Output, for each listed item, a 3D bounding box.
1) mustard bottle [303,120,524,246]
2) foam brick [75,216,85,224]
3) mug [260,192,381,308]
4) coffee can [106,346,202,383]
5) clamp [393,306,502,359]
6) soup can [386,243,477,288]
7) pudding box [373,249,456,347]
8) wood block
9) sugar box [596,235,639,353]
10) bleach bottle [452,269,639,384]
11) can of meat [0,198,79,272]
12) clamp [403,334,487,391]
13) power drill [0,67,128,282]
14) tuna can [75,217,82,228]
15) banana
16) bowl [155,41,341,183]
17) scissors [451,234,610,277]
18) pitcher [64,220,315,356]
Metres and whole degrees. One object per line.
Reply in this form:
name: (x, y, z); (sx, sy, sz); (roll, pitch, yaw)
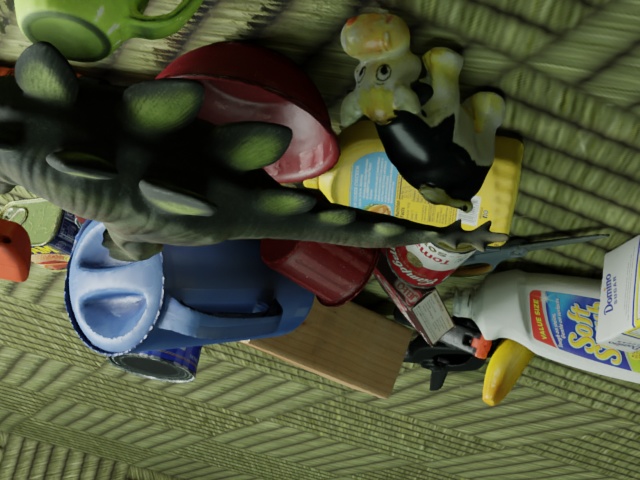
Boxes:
mustard bottle: (0.064, -0.051, 0.870); (0.192, 0.058, 0.096); (9, 138, 8)
foam brick: (-0.197, -0.044, 1.040); (0.078, 0.053, 0.051); (8, 158, 7)
mug: (-0.007, 0.001, 1.025); (0.081, 0.093, 0.117); (31, -172, -31)
coffee can: (-0.176, 0.081, 1.218); (0.103, 0.140, 0.103); (10, 159, 4)
clamp: (0.145, 0.100, 1.185); (0.120, 0.039, 0.171); (10, 179, -2)
soup can: (0.106, -0.003, 0.963); (0.068, 0.068, 0.102); (15, 158, -8)
pudding box: (0.089, 0.049, 1.077); (0.090, 0.039, 0.113); (52, 180, 30)
wood block: (-0.006, 0.106, 1.238); (0.205, 0.090, 0.091); (26, 170, -32)
sugar box: (0.303, 0.032, 0.915); (0.048, 0.093, 0.176); (16, 159, -9)
bleach bottle: (0.258, 0.088, 1.068); (0.251, 0.102, 0.068); (8, -171, 12)
can of meat: (-0.296, -0.004, 1.186); (0.102, 0.057, 0.083); (-4, 156, 35)
clamp: (0.134, 0.144, 1.354); (0.164, 0.036, 0.210); (20, 156, -20)
power drill: (-0.230, -0.059, 0.842); (0.184, 0.187, 0.057); (9, 144, 14)
tuna can: (-0.212, -0.025, 1.119); (0.086, 0.033, 0.086); (10, 158, 4)
banana: (0.223, 0.118, 1.143); (0.037, 0.069, 0.197); (0, -171, 33)
bowl: (-0.058, -0.104, 0.815); (0.162, 0.055, 0.162); (10, 158, 4)
scissors: (0.168, 0.003, 1.016); (0.096, 0.016, 0.202); (23, 156, -25)
pitcher: (-0.107, 0.046, 1.026); (0.145, 0.149, 0.242); (-30, 159, 33)
